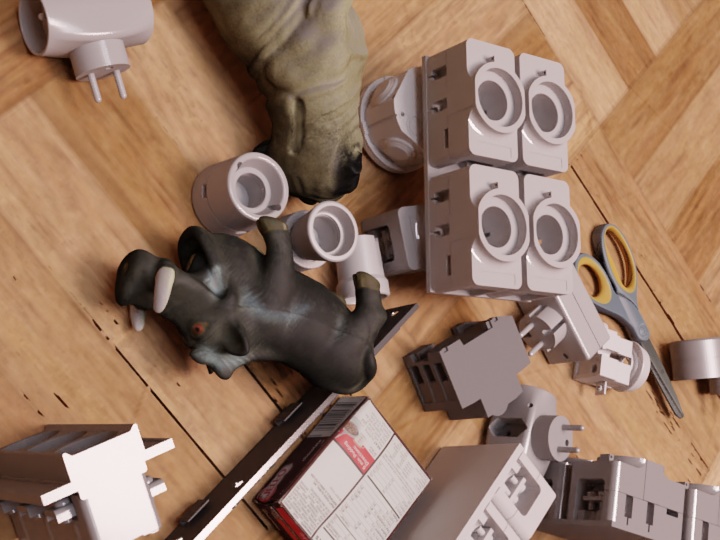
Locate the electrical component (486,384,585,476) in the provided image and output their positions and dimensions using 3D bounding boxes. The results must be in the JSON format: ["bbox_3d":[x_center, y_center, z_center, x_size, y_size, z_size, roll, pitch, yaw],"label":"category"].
[{"bbox_3d":[0.147,0.137,0.880,0.043,0.079,0.077,37,60,-39],"label":"electrical component"}]

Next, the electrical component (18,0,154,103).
[{"bbox_3d":[-0.176,-0.150,0.715,0.077,0.043,0.079,-17,91,-38],"label":"electrical component"}]

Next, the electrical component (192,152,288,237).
[{"bbox_3d":[-0.084,-0.054,0.763,0.055,0.047,0.055,8,76,-36],"label":"electrical component"}]

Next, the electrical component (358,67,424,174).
[{"bbox_3d":[0.040,-0.122,0.869,0.080,0.051,0.080,9,76,-36],"label":"electrical component"}]

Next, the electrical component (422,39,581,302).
[{"bbox_3d":[0.109,-0.074,0.830,0.105,0.060,0.186,6,79,-35],"label":"electrical component"}]

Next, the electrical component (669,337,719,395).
[{"bbox_3d":[0.366,0.105,1.071,0.138,0.052,0.073,1,80,-37],"label":"electrical component"}]

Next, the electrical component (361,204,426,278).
[{"bbox_3d":[0.056,-0.026,0.859,0.089,0.056,0.050,-9,86,-38],"label":"electrical component"}]

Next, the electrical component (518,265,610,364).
[{"bbox_3d":[0.163,0.046,0.931,0.076,0.047,0.083,-37,103,-36],"label":"electrical component"}]

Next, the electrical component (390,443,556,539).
[{"bbox_3d":[0.069,0.205,0.800,0.061,0.089,0.150,53,55,-17],"label":"electrical component"}]

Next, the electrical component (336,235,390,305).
[{"bbox_3d":[0.000,0.000,0.822,0.040,0.040,0.046,2,74,-37],"label":"electrical component"}]

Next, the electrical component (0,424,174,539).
[{"bbox_3d":[-0.165,0.125,0.617,0.079,0.121,0.063,-21,96,-38],"label":"electrical component"}]

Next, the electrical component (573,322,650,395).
[{"bbox_3d":[0.229,0.083,0.976,0.055,0.048,0.066,19,70,-25],"label":"electrical component"}]

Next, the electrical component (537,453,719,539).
[{"bbox_3d":[0.238,0.207,0.919,0.186,0.105,0.060,23,67,-32],"label":"electrical component"}]

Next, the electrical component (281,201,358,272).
[{"bbox_3d":[-0.035,-0.024,0.789,0.045,0.055,0.045,8,76,-36],"label":"electrical component"}]
